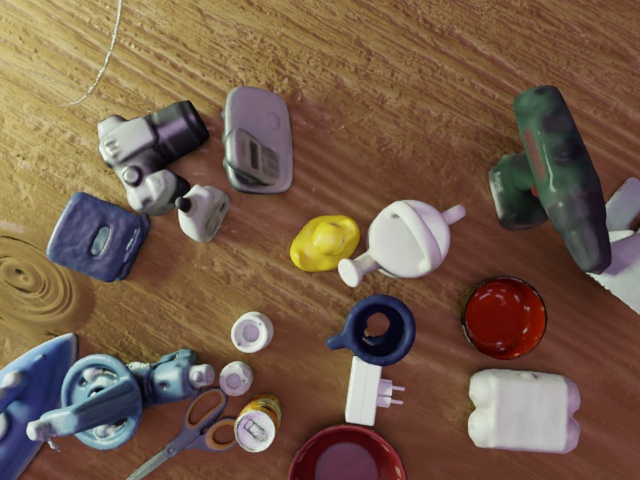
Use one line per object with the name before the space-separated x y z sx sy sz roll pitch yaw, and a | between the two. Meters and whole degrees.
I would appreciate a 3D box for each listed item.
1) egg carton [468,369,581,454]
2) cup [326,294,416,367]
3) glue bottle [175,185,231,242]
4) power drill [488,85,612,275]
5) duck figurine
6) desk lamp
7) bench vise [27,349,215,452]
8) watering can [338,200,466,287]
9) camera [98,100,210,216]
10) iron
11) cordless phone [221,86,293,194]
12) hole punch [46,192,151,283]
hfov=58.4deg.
egg carton | 0.276 0.231 0.777 0.150 0.069 0.107 3 87 1
cup | 0.066 0.123 0.774 0.117 0.095 0.092 -17 86 0
glue bottle | -0.159 -0.040 0.748 0.037 0.173 0.078 27 87 3
power drill | 0.285 -0.068 0.725 0.075 0.208 0.230 -14 86 0
duck figurine | 0.007 0.003 0.786 0.104 0.086 0.077 -28 86 -1
desk lamp | 0.409 0.007 0.716 0.118 0.213 0.203 38 88 3
bench vise | -0.247 0.186 0.712 0.207 0.219 0.121 -32 86 -1
watering can | 0.108 0.005 0.731 0.101 0.194 0.173 39 88 3
camera | -0.220 -0.125 0.790 0.137 0.101 0.143 -28 86 -1
iron | -0.428 0.235 0.751 0.118 0.141 0.258 34 88 3
cordless phone | -0.088 -0.138 0.747 0.094 0.185 0.148 -6 86 1
hole punch | -0.302 -0.004 0.789 0.101 0.091 0.109 24 87 2
